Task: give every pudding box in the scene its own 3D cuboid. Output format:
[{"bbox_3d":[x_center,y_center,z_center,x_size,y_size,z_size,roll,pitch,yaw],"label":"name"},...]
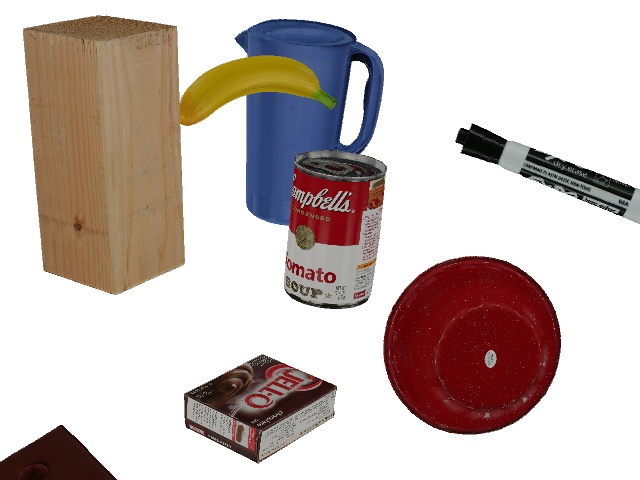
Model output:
[{"bbox_3d":[-0.053,0.149,0.960,0.090,0.039,0.113,18,27,33],"label":"pudding box"}]

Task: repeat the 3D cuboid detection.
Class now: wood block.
[{"bbox_3d":[-0.176,-0.073,0.882,0.091,0.206,0.090,15,25,31],"label":"wood block"}]

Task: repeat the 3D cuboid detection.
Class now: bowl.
[{"bbox_3d":[0.138,0.096,0.923,0.162,0.162,0.055,0,6,-6],"label":"bowl"}]

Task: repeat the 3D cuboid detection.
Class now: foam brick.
[{"bbox_3d":[-0.115,0.135,0.489,0.052,0.051,0.078,-31,43,-30],"label":"foam brick"}]

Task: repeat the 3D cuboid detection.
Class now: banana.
[{"bbox_3d":[-0.071,-0.157,1.089,0.197,0.070,0.037,-13,-37,-37],"label":"banana"}]

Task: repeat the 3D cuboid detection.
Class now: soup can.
[{"bbox_3d":[0.009,-0.009,0.788,0.068,0.102,0.068,5,20,-2],"label":"soup can"}]

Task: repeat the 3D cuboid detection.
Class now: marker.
[{"bbox_3d":[0.136,-0.039,0.621,0.121,0.020,0.020,23,4,9],"label":"marker"}]

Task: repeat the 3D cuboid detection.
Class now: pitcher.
[{"bbox_3d":[-0.022,-0.145,1.324,0.144,0.243,0.149,-9,28,-30],"label":"pitcher"}]
